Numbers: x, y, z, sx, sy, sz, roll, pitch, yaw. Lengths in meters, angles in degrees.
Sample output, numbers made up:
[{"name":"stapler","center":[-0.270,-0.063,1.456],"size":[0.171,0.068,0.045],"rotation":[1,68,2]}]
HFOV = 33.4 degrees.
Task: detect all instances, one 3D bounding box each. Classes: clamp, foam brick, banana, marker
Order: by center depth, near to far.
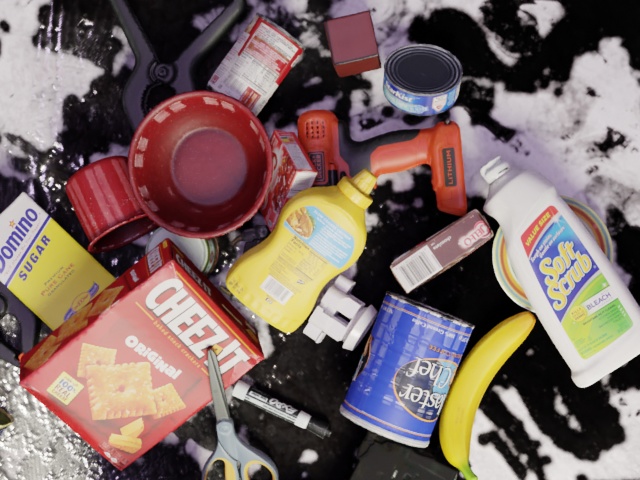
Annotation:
[{"name":"banana","center":[0.174,0.164,1.162],"size":[0.070,0.037,0.197],"rotation":[15,76,29]},{"name":"foam brick","center":[0.038,-0.215,1.180],"size":[0.051,0.078,0.053],"rotation":[-12,89,6]},{"name":"marker","center":[-0.042,0.193,1.207],"size":[0.121,0.020,0.020],"rotation":[24,91,7]},{"name":"clamp","center":[-0.167,-0.195,1.225],"size":[0.164,0.036,0.210],"rotation":[2,91,7]},{"name":"clamp","center":[-0.369,0.067,1.243],"size":[0.120,0.039,0.171],"rotation":[-37,88,3]}]

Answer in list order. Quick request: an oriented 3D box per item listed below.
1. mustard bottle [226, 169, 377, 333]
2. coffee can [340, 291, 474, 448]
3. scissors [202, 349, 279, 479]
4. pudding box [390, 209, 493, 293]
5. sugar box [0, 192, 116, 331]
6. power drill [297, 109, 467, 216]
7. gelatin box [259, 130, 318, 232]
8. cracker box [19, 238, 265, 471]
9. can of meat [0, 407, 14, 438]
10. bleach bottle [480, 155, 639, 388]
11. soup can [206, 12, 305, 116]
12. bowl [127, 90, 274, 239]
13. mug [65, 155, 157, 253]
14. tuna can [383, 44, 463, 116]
[{"name":"mustard bottle","center":[-0.007,0.001,1.136],"size":[0.096,0.058,0.192],"rotation":[39,102,-10]},{"name":"coffee can","center":[0.094,0.138,1.149],"size":[0.103,0.102,0.140],"rotation":[22,91,7]},{"name":"scissors","center":[-0.086,0.213,1.178],"size":[0.096,0.016,0.202],"rotation":[7,113,-5]},{"name":"pudding box","center":[0.133,0.013,1.155],"size":[0.113,0.090,0.039],"rotation":[-33,83,6]},{"name":"sugar box","center":[-0.304,0.038,1.215],"size":[0.176,0.048,0.093],"rotation":[43,81,-3]},{"name":"power drill","center":[0.067,-0.058,1.181],"size":[0.188,0.057,0.184],"rotation":[-3,90,7]},{"name":"gelatin box","center":[-0.042,-0.063,1.171],"size":[0.073,0.030,0.089],"rotation":[62,139,40]},{"name":"cracker box","center":[-0.193,0.129,1.168],"size":[0.214,0.072,0.164],"rotation":[-38,115,5]},{"name":"can of meat","center":[-0.422,0.220,1.236],"size":[0.102,0.057,0.084],"rotation":[32,95,7]},{"name":"bleach bottle","center":[0.245,0.025,1.133],"size":[0.102,0.068,0.251],"rotation":[-35,84,6]},{"name":"soup can","center":[-0.073,-0.194,1.197],"size":[0.068,0.068,0.102],"rotation":[36,93,7]},{"name":"bowl","center":[-0.127,-0.082,1.179],"size":[0.162,0.055,0.162],"rotation":[0,91,6]},{"name":"mug","center":[-0.225,-0.046,1.209],"size":[0.117,0.093,0.081],"rotation":[-23,80,-25]},{"name":"tuna can","center":[0.111,-0.175,1.169],"size":[0.086,0.034,0.086],"rotation":[1,49,-1]}]
